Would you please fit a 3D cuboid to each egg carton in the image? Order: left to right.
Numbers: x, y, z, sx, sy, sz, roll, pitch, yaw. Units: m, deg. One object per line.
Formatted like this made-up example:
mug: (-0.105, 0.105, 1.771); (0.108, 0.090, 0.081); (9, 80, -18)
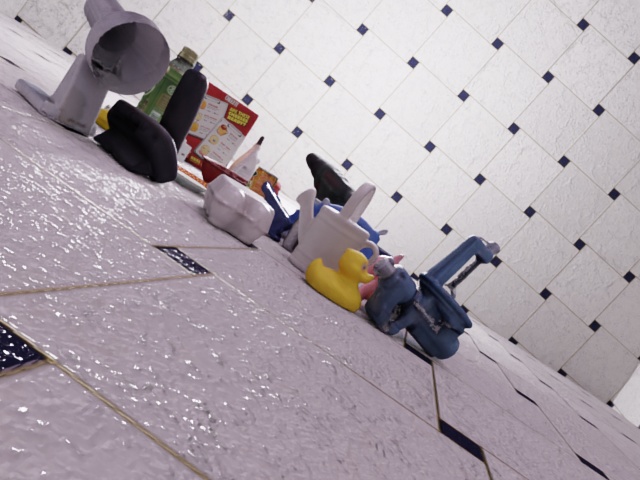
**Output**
egg carton: (-0.134, -0.050, 0.928); (0.107, 0.069, 0.150); (31, 5, -23)

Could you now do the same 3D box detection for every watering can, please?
watering can: (0.031, -0.025, 1.009); (0.173, 0.194, 0.101); (32, 4, -7)

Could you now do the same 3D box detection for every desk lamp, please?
desk lamp: (-0.353, -0.276, 0.896); (0.202, 0.213, 0.118); (36, 5, 34)

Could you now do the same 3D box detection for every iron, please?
iron: (0.030, -0.019, 1.295); (0.259, 0.141, 0.118); (31, 4, -22)

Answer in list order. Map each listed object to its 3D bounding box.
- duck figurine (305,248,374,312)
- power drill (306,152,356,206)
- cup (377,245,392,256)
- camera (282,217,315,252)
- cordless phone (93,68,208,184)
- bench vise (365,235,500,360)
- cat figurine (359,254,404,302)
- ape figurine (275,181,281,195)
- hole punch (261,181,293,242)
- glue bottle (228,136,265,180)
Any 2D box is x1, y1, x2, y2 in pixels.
duck figurine: (0.036, 0.053, 0.903); (0.105, 0.086, 0.077); (33, 4, -7)
power drill: (-0.010, -0.099, 1.457); (0.228, 0.208, 0.076); (37, 5, 40)
cup: (0.114, 0.050, 1.448); (0.118, 0.095, 0.091); (33, 4, -3)
camera: (0.011, 0.004, 1.167); (0.143, 0.101, 0.137); (33, 4, 1)
cordless phone: (-0.257, -0.198, 0.911); (0.147, 0.185, 0.094); (35, 5, 24)
bench vise: (0.193, 0.073, 0.925); (0.208, 0.219, 0.121); (29, 6, -41)
cat figurine: (0.106, 0.069, 1.012); (0.067, 0.117, 0.128); (33, 4, 3)
ape figurine: (-0.138, -0.119, 1.525); (0.078, 0.092, 0.076); (32, 4, -7)
hole punch: (-0.095, -0.059, 1.163); (0.101, 0.091, 0.108); (33, 4, -7)
glue bottle: (-0.205, -0.220, 1.622); (0.078, 0.173, 0.037); (29, 6, -46)
